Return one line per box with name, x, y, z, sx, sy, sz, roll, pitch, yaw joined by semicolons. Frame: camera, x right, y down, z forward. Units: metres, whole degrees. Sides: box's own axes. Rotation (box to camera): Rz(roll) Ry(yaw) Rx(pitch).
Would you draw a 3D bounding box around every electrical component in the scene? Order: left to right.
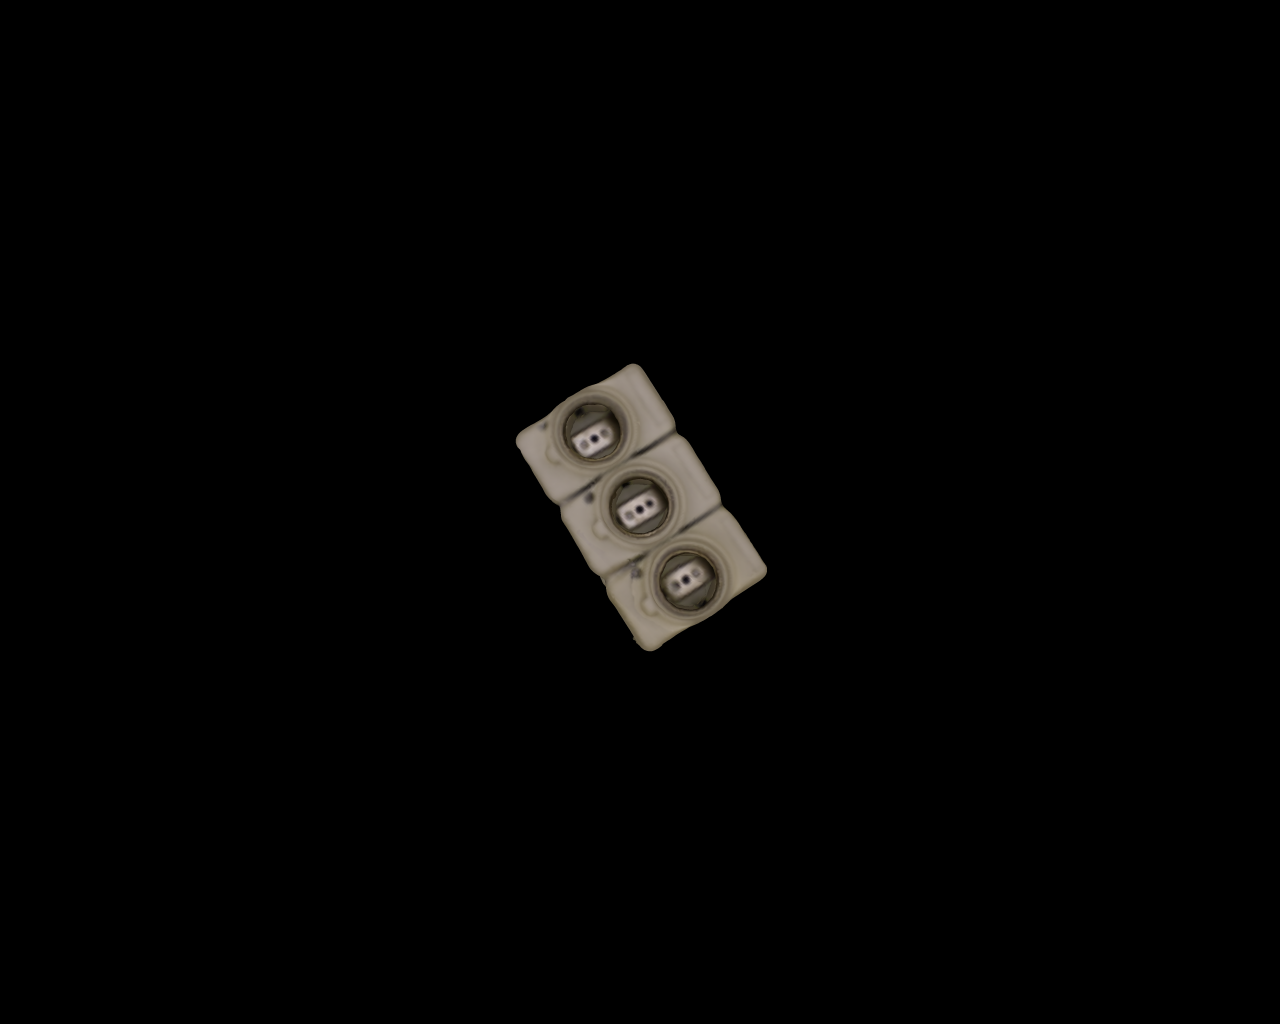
electrical component;0.001;-0.003;0.650;0.089;0.150;0.061;-32;-4;-2
